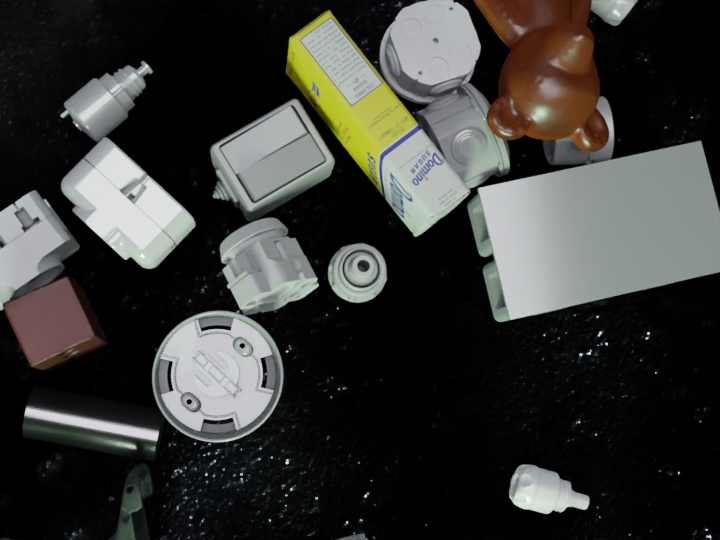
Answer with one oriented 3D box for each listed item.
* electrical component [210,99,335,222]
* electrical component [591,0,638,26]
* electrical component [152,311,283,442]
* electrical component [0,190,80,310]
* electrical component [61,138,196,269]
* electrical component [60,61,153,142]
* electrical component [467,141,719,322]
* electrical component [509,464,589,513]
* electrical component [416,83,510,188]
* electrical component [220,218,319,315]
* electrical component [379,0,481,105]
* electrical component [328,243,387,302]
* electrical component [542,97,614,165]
[{"bbox_3d":[-0.075,-0.084,0.853,0.096,0.061,0.061,-31,87,-8],"label":"electrical component"},{"bbox_3d":[0.203,-0.237,0.911,0.061,0.035,0.035,38,82,2],"label":"electrical component"},{"bbox_3d":[-0.109,0.081,0.829,0.099,0.064,0.099,1,84,-5],"label":"electrical component"},{"bbox_3d":[-0.268,-0.010,0.831,0.089,0.050,0.055,-36,87,-8],"label":"electrical component"},{"bbox_3d":[-0.184,-0.048,0.842,0.095,0.053,0.059,43,82,0],"label":"electrical component"},{"bbox_3d":[-0.199,-0.137,0.857,0.078,0.040,0.040,-42,89,-8],"label":"electrical component"},{"bbox_3d":[0.191,-0.029,0.873,0.186,0.060,0.105,-12,85,-7],"label":"electrical component"},{"bbox_3d":[0.153,0.178,0.859,0.061,0.035,0.035,16,82,-6],"label":"electrical component"},{"bbox_3d":[0.083,-0.105,0.862,0.051,0.080,0.080,-25,87,-2],"label":"electrical component"},{"bbox_3d":[-0.075,-0.004,0.841,0.058,0.078,0.057,-36,74,31],"label":"electrical component"},{"bbox_3d":[0.058,-0.180,0.881,0.080,0.051,0.080,1,84,-6],"label":"electrical component"},{"bbox_3d":[0.000,0.000,0.850,0.048,0.062,0.048,1,84,-5],"label":"electrical component"},{"bbox_3d":[0.178,-0.113,0.885,0.047,0.055,0.055,-5,84,-2],"label":"electrical component"}]
